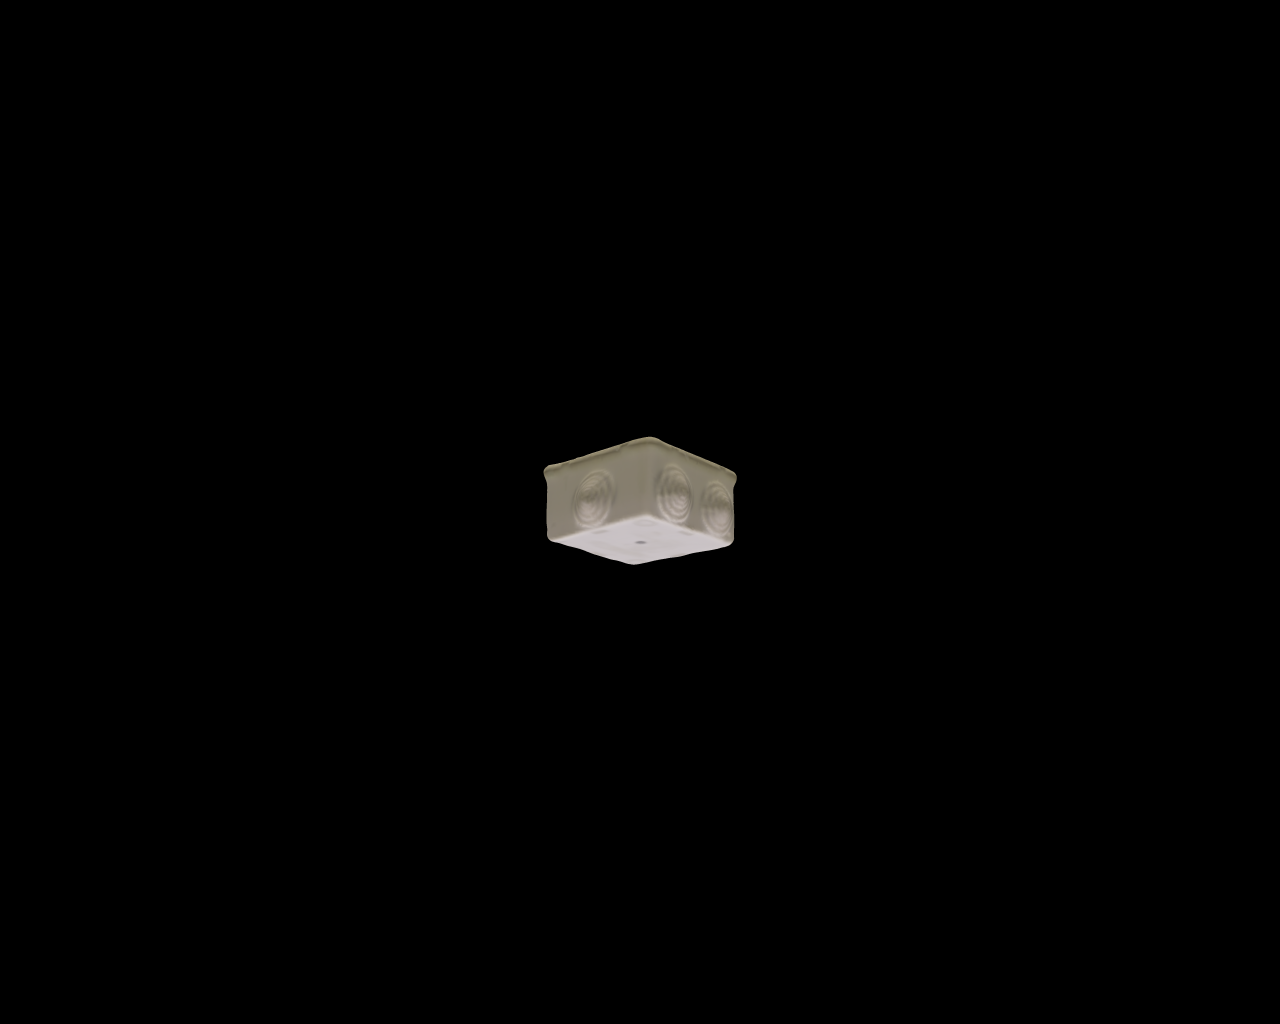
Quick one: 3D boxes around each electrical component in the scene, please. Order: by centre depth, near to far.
[{"bbox_3d":[0.001,-0.003,0.650,0.099,0.048,0.100,-14,-22,38],"label":"electrical component"}]
